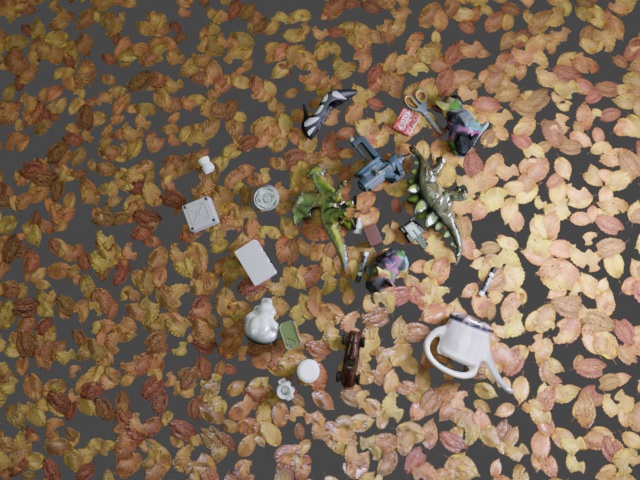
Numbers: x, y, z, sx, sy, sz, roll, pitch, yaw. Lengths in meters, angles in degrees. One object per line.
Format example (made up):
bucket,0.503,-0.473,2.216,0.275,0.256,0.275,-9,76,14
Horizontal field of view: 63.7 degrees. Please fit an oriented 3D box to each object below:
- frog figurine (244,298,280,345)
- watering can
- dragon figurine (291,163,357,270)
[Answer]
frog figurine,-0.207,0.298,1.891,0.138,0.123,0.158,22,98,25
watering can,0.546,0.392,1.831,0.348,0.103,0.225,21,85,6
dragon figurine,0.006,-0.097,1.935,0.242,0.121,0.414,0,78,26
